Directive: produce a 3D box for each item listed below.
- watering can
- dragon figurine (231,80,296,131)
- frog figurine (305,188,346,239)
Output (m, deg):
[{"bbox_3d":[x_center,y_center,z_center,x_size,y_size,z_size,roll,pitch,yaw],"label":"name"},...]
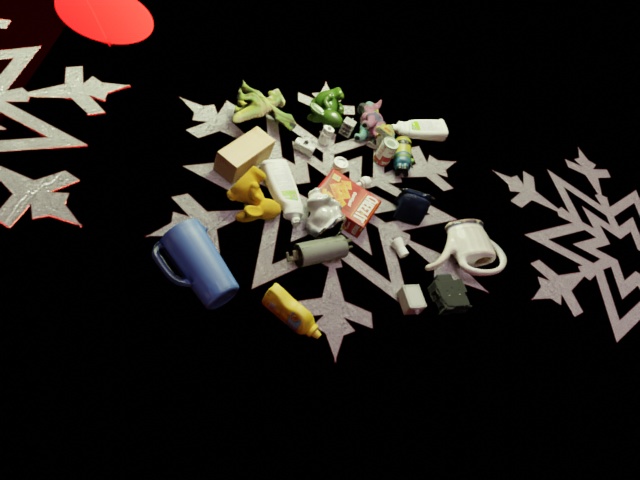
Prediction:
[{"bbox_3d":[0.501,0.026,1.818,0.348,0.229,0.101,3,-37,-21],"label":"watering can"},{"bbox_3d":[-0.195,-0.471,1.890,0.242,0.119,0.420,18,35,-14],"label":"dragon figurine"},{"bbox_3d":[0.005,-0.086,1.699,0.136,0.162,0.121,-42,-29,11],"label":"frog figurine"}]
